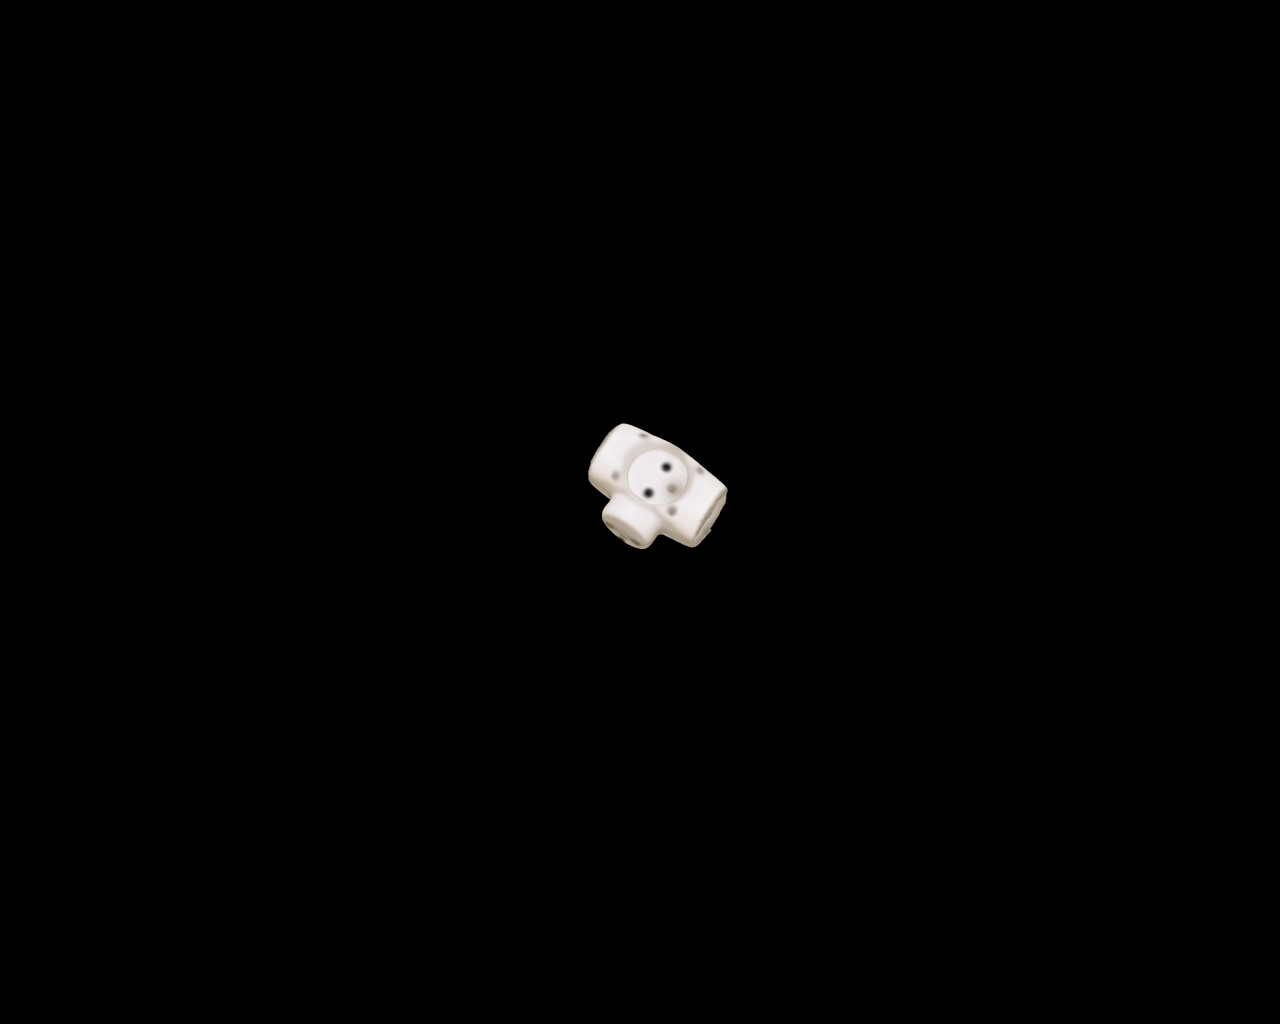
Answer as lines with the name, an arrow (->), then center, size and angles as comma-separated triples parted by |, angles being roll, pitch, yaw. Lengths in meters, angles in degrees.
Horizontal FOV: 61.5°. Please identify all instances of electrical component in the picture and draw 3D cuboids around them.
electrical component -> 0.001, -0.003, 0.650 | 0.077, 0.079, 0.044 | 33, -16, 11
